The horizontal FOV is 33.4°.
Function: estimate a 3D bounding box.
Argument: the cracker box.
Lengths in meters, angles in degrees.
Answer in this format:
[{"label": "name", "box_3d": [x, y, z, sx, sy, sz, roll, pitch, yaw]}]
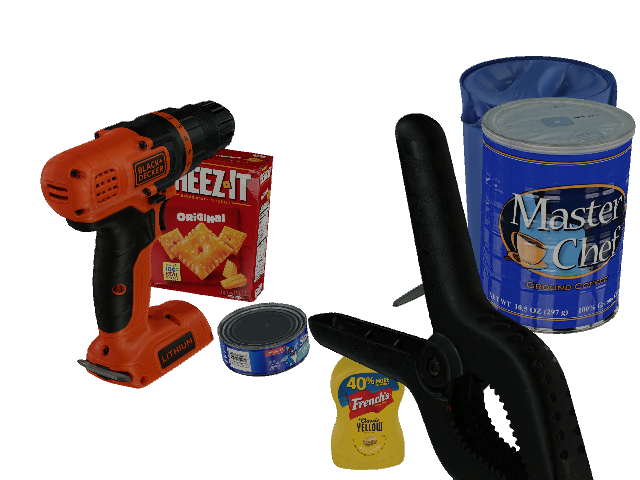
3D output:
[{"label": "cracker box", "box_3d": [-0.163, -0.026, 1.568, 0.164, 0.214, 0.072, 9, 21, 10]}]

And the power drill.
[{"label": "power drill", "box_3d": [-0.122, -0.001, 0.788, 0.057, 0.188, 0.184, 12, 26, 32]}]

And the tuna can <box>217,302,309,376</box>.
[{"label": "tuna can", "box_3d": [-0.053, 0.094, 1.015, 0.086, 0.034, 0.086, -6, 24, 2]}]

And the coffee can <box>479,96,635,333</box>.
[{"label": "coffee can", "box_3d": [0.165, -0.020, 0.757, 0.103, 0.140, 0.103, -2, 25, 1]}]

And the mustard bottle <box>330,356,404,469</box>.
[{"label": "mustard bottle", "box_3d": [0.061, 0.201, 1.388, 0.096, 0.192, 0.058, -1, 15, -3]}]

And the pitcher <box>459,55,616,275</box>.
[{"label": "pitcher", "box_3d": [0.206, -0.047, 1.009, 0.149, 0.243, 0.145, 0, 28, 7]}]

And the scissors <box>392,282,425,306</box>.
[{"label": "scissors", "box_3d": [0.136, 0.027, 1.216, 0.201, 0.016, 0.096, -11, 41, -33]}]

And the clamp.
[{"label": "clamp", "box_3d": [0.069, 0.049, 0.530, 0.036, 0.165, 0.210, -10, 43, -32]}]
